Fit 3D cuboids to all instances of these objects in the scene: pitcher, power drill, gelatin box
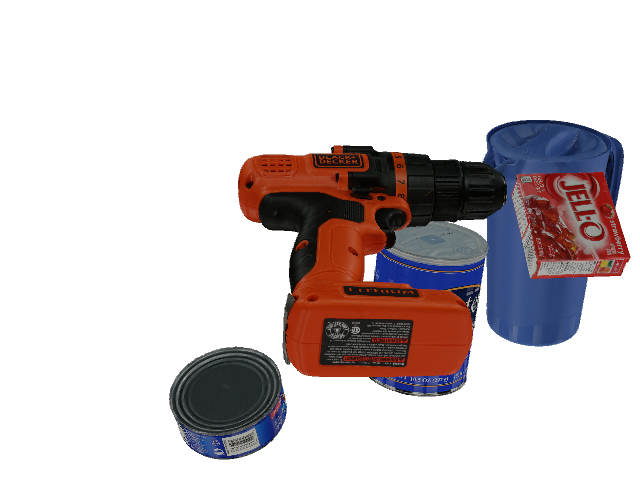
[{"bbox_3d":[0.258,-0.009,1.213,0.149,0.243,0.144,6,27,14],"label":"pitcher"},{"bbox_3d":[0.041,0.005,0.671,0.184,0.057,0.187,-1,34,-4],"label":"power drill"},{"bbox_3d":[0.195,-0.014,0.841,0.073,0.089,0.030,-1,-37,-4],"label":"gelatin box"}]

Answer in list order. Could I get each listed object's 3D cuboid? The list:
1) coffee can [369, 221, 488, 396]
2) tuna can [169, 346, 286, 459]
[{"bbox_3d":[0.098,0.062,1.015,0.103,0.140,0.103,5,21,-2],"label":"coffee can"},{"bbox_3d":[-0.069,0.123,0.808,0.086,0.034,0.086,-6,40,5],"label":"tuna can"}]
